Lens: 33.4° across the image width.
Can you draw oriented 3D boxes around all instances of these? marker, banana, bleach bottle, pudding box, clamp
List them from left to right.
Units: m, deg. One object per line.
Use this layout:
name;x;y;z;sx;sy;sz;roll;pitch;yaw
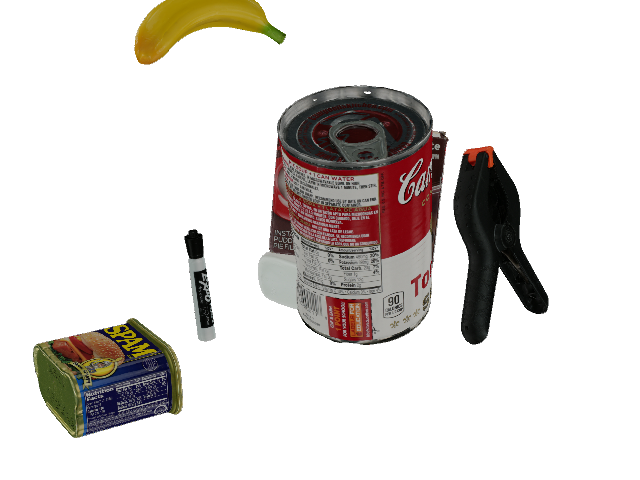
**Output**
marker;-0.126;0.047;1.113;0.020;0.121;0.020;-5;20;1
banana;-0.113;-0.208;1.012;0.070;0.037;0.197;45;39;19
bleach bottle;0.031;-0.004;1.329;0.103;0.068;0.250;16;36;26
pudding box;0.025;-0.034;0.716;0.113;0.090;0.039;5;17;1
clamp;0.148;0.006;0.946;0.039;0.171;0.120;-10;13;39

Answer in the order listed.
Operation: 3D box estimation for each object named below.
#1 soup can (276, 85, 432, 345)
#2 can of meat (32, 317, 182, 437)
soup can;0.018;-0.010;0.492;0.068;0.102;0.068;-3;35;2
can of meat;-0.167;0.106;0.829;0.083;0.057;0.102;-12;21;-30
